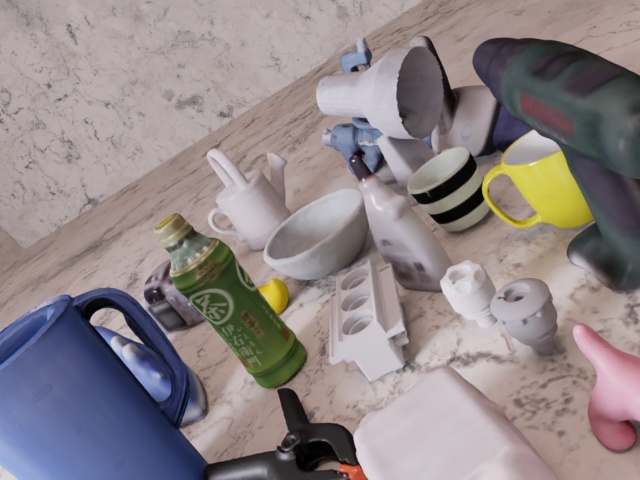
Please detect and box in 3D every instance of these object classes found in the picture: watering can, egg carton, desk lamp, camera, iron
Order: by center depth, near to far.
[{"bbox_3d":[0.087,0.154,0.386,0.107,0.069,0.150,-36,22,-3],"label":"egg carton"},{"bbox_3d":[-0.253,0.164,0.752,0.257,0.142,0.119,-7,34,49],"label":"iron"},{"bbox_3d":[0.097,-0.157,0.824,0.202,0.214,0.118,-7,35,49],"label":"desk lamp"},{"bbox_3d":[-0.218,0.068,0.957,0.143,0.101,0.137,-22,25,28],"label":"camera"},{"bbox_3d":[-0.132,-0.089,1.036,0.100,0.194,0.173,-7,34,49],"label":"watering can"}]

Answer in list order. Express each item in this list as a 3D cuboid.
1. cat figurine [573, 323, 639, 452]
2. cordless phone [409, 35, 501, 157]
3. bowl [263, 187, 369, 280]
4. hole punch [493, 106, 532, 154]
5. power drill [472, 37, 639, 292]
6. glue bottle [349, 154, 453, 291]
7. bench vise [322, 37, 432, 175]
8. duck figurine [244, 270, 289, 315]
[{"bbox_3d":[0.198,0.079,0.317,0.067,0.118,0.127,-40,23,-15],"label":"cat figurine"},{"bbox_3d":[0.196,-0.214,0.841,0.094,0.185,0.147,-39,22,-12],"label":"cordless phone"},{"bbox_3d":[0.007,0.003,0.807,0.167,0.075,0.167,-29,22,13],"label":"bowl"},{"bbox_3d":[0.278,-0.152,0.722,0.108,0.091,0.101,-5,36,51],"label":"hole punch"},{"bbox_3d":[0.217,-0.068,0.474,0.075,0.209,0.229,-33,22,3],"label":"power drill"},{"bbox_3d":[0.080,-0.020,0.617,0.037,0.173,0.078,-45,24,-25],"label":"glue bottle"},{"bbox_3d":[0.073,-0.218,0.978,0.207,0.220,0.121,-24,24,24],"label":"bench vise"},{"bbox_3d":[-0.102,0.074,0.800,0.104,0.086,0.077,-27,23,17],"label":"duck figurine"}]
